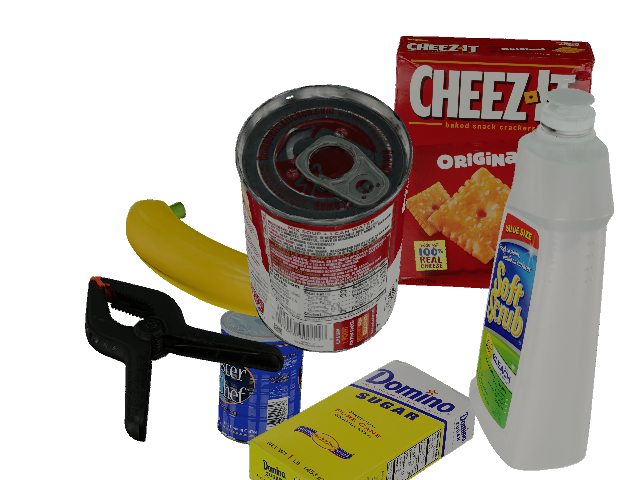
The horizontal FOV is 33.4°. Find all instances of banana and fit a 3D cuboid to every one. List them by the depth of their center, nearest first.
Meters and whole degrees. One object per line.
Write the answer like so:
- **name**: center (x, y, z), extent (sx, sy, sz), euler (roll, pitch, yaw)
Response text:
- **banana**: center (-0.076, 0.007, 0.685), extent (0.069, 0.037, 0.198), euler (-15, 29, -30)

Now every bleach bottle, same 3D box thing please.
- **bleach bottle**: center (0.143, 0.022, 0.684), extent (0.068, 0.251, 0.102), euler (-5, 30, -8)

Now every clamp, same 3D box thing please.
- **clamp**: center (-0.147, 0.092, 1.000), extent (0.164, 0.036, 0.210), euler (-18, 40, -30)

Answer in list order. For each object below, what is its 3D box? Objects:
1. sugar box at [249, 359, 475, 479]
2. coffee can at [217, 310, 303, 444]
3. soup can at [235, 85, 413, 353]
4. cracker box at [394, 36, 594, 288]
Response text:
- **sugar box**: center (0.037, 0.161, 0.869), extent (0.093, 0.048, 0.175), euler (26, 38, 38)
- **coffee can**: center (-0.072, 0.161, 1.292), extent (0.103, 0.140, 0.103), euler (3, 17, -1)
- **soup can**: center (0.002, -0.005, 0.446), extent (0.068, 0.068, 0.102), euler (0, -35, 1)
- **cracker box**: center (0.145, -0.064, 0.932), extent (0.164, 0.214, 0.072), euler (3, 24, 7)
